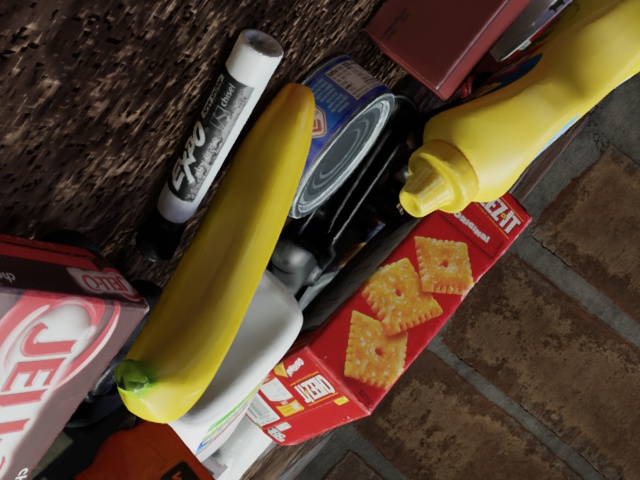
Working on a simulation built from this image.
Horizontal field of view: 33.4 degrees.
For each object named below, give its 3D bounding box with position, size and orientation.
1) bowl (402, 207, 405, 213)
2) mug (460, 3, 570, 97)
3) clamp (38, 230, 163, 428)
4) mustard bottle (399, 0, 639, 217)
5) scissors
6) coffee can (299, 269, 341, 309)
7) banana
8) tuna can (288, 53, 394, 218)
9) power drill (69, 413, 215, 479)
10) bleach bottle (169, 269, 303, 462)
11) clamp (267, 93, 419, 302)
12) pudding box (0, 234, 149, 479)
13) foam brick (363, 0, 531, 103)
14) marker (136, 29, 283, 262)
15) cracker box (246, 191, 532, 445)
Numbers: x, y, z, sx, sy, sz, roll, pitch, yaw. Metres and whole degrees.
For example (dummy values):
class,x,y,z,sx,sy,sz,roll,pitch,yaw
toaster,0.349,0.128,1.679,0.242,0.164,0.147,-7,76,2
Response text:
class,x,y,z,sx,sy,sz,roll,pitch,yaw
bowl,0.121,-0.067,0.951,0.162,0.055,0.162,-48,170,-12
mug,0.146,-0.138,0.756,0.081,0.093,0.117,53,46,-74
clamp,-0.113,0.058,0.466,0.120,0.039,0.171,-43,163,1
mustard bottle,0.114,-0.074,0.609,0.191,0.058,0.096,-41,-174,-25
scissors,0.057,-0.018,0.968,0.096,0.016,0.201,-54,169,20
coffee can,0.017,0.098,0.969,0.102,0.103,0.140,-46,169,-21
banana,-0.041,0.010,0.459,0.070,0.037,0.197,-57,-173,45
tuna can,0.000,-0.053,0.557,0.086,0.034,0.086,-48,169,-13
power drill,-0.102,0.165,0.413,0.187,0.184,0.057,-26,159,-43
bleach bottle,-0.073,0.096,0.704,0.102,0.068,0.251,-46,171,-19
clamp,-0.005,0.001,0.717,0.164,0.036,0.210,-51,175,-32
pudding box,-0.120,0.050,0.342,0.113,0.039,0.089,-51,153,13
foam brick,0.068,-0.120,0.557,0.078,0.053,0.051,-51,170,9
marker,-0.050,-0.035,0.450,0.020,0.020,0.121,-35,162,-54
cracker box,0.044,0.052,0.806,0.213,0.072,0.164,-45,-177,-30
